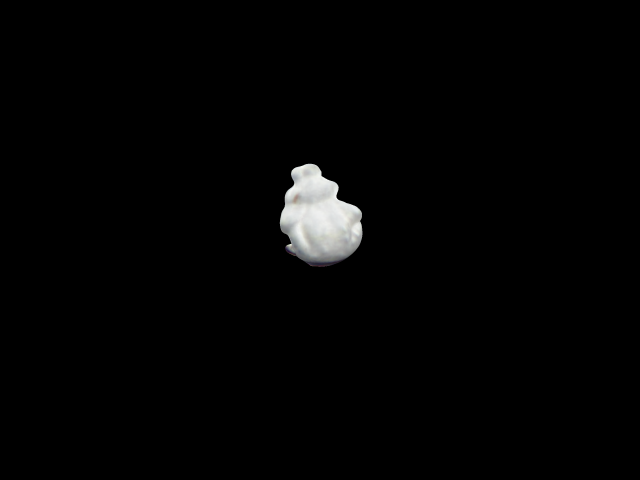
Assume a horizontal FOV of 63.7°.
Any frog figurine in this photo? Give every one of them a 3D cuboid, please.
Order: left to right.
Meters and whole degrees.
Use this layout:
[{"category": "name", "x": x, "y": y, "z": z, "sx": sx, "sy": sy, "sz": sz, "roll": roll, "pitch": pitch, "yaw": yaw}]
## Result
[{"category": "frog figurine", "x": 0.003, "y": -0.043, "z": 0.850, "sx": 0.137, "sy": 0.156, "sz": 0.125, "roll": 0, "pitch": 26, "yaw": 0}]
